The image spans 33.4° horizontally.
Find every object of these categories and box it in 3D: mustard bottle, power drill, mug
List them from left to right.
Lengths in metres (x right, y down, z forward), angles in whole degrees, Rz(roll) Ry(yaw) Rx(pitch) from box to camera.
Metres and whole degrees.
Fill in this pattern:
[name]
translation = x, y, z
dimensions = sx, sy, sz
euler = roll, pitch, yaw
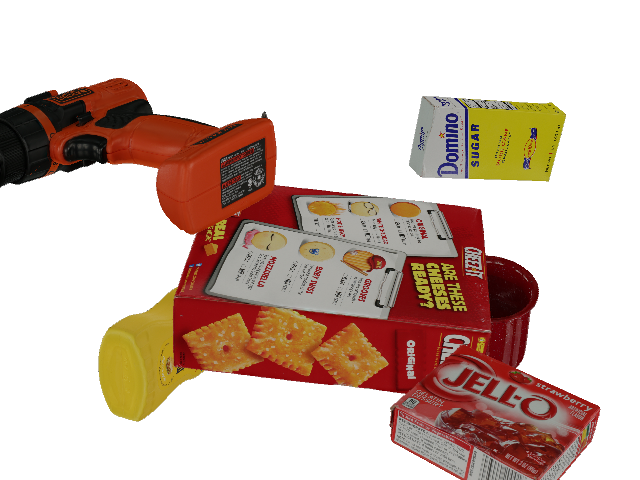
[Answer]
[power drill]
translation = -0.139, -0.059, 0.720
dimensions = 0.188, 0.057, 0.184
euler = 17, 32, 30
[mustard bottle]
translation = -0.141, 0.097, 1.066
dimensions = 0.058, 0.096, 0.191
euler = 10, 23, 26
[mug]
translation = 0.153, 0.067, 1.011
dimensions = 0.093, 0.081, 0.117
euler = -7, 39, -5

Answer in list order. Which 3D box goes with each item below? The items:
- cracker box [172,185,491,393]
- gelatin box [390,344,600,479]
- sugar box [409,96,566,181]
[cracker box]
translation = 0.011, 0.033, 0.786
dimensions = 0.213, 0.072, 0.164
euler = 7, 33, 2
[gelatin box]
translation = 0.093, 0.098, 0.575
dimensions = 0.089, 0.030, 0.073
euler = 24, 37, 30
[sugar box]
translation = 0.202, -0.122, 1.292
dimensions = 0.176, 0.093, 0.048
euler = -1, 27, -20
